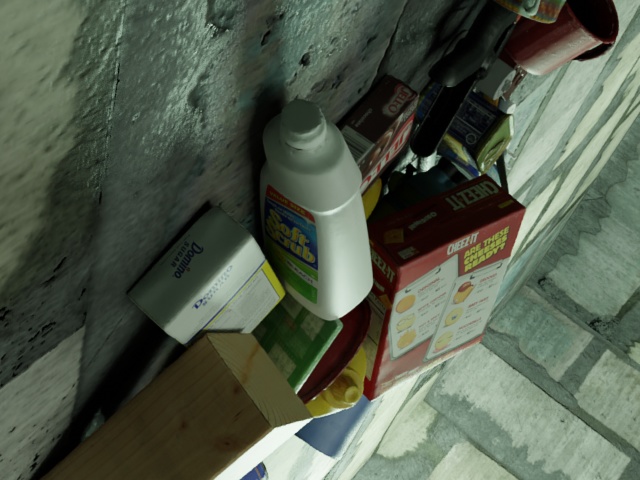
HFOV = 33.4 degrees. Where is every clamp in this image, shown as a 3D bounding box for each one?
[{"bbox_3d":[0.132,-0.152,0.959,0.171,0.039,0.120,-48,170,-35],"label":"clamp"}]

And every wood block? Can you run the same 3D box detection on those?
[{"bbox_3d":[-0.121,0.171,0.839,0.206,0.090,0.090,-42,163,12],"label":"wood block"}]

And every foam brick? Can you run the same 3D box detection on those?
[{"bbox_3d":[0.183,-0.183,1.100,0.053,0.051,0.078,-54,166,9],"label":"foam brick"}]

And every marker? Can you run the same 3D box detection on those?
[{"bbox_3d":[0.120,-0.093,1.189,0.020,0.020,0.121,-48,166,-16],"label":"marker"}]

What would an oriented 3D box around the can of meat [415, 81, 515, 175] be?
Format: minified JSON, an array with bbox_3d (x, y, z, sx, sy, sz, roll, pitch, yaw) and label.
[{"bbox_3d":[0.144,-0.117,1.071,0.057,0.084,0.102,-52,166,0],"label":"can of meat"}]

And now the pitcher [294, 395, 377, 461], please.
[{"bbox_3d":[0.029,0.120,1.242,0.243,0.145,0.149,-55,178,-2],"label":"pitcher"}]

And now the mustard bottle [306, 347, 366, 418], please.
[{"bbox_3d":[-0.004,0.130,1.074,0.096,0.058,0.192,-44,-160,-10],"label":"mustard bottle"}]

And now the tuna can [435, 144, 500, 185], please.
[{"bbox_3d":[0.165,-0.081,1.227,0.033,0.086,0.086,-50,166,-13],"label":"tuna can"}]

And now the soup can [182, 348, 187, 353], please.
[{"bbox_3d":[-0.113,0.147,0.946,0.102,0.068,0.068,-56,165,17],"label":"soup can"}]

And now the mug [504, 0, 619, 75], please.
[{"bbox_3d":[0.233,-0.207,1.026,0.082,0.117,0.093,-30,-131,43],"label":"mug"}]

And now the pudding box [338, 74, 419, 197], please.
[{"bbox_3d":[0.036,-0.076,0.924,0.113,0.039,0.090,-47,165,-20],"label":"pudding box"}]

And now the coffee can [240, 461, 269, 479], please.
[{"bbox_3d":[-0.136,0.264,1.093,0.140,0.103,0.103,-43,163,-32],"label":"coffee can"}]

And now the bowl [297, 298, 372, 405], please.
[{"bbox_3d":[-0.029,0.095,1.025,0.162,0.055,0.162,-37,-159,16],"label":"bowl"}]

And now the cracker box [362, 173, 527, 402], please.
[{"bbox_3d":[0.110,0.050,1.106,0.164,0.072,0.214,-24,143,-27],"label":"cracker box"}]

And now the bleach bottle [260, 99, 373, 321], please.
[{"bbox_3d":[-0.009,-0.029,0.815,0.068,0.103,0.251,-40,157,-15],"label":"bleach bottle"}]

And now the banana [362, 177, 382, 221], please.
[{"bbox_3d":[-0.004,0.004,1.015,0.197,0.037,0.070,-46,-167,-12],"label":"banana"}]

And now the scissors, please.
[{"bbox_3d":[0.184,-0.098,1.158,0.096,0.016,0.202,139,-43,-64],"label":"scissors"}]

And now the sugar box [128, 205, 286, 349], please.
[{"bbox_3d":[-0.082,0.041,0.827,0.093,0.048,0.176,-47,162,-8],"label":"sugar box"}]
